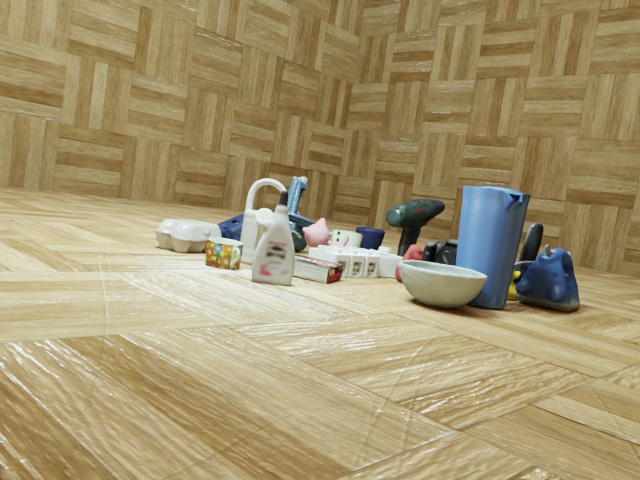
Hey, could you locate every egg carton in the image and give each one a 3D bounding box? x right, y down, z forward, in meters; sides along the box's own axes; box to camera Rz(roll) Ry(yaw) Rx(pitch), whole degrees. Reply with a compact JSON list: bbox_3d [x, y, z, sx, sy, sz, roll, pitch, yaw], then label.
[{"bbox_3d":[-0.305,-0.009,1.346,0.107,0.069,0.151,11,5,28],"label":"egg carton"}]

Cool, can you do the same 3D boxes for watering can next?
[{"bbox_3d":[-0.121,-0.041,1.288,0.101,0.194,0.172,6,5,-25],"label":"watering can"}]

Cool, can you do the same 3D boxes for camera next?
[{"bbox_3d":[0.373,0.046,1.715,0.142,0.101,0.137,10,5,22],"label":"camera"}]

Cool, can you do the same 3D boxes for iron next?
[{"bbox_3d":[0.545,0.082,1.317,0.118,0.141,0.259,12,6,37],"label":"iron"}]

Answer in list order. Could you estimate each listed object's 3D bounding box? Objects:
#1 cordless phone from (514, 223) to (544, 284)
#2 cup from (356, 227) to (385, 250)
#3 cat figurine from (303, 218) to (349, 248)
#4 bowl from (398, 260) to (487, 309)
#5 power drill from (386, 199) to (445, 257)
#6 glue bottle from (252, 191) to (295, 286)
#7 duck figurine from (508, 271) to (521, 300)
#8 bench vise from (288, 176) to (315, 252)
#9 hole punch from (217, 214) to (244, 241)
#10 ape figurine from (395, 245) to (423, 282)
[{"bbox_3d":[0.530,0.043,1.501,0.093,0.185,0.148,12,6,41],"label":"cordless phone"},{"bbox_3d":[0.151,0.009,1.799,0.091,0.095,0.118,8,5,-3],"label":"cup"},{"bbox_3d":[0.013,0.005,1.448,0.128,0.118,0.067,8,5,-9],"label":"cat figurine"},{"bbox_3d":[0.226,0.088,1.079,0.167,0.075,0.167,8,5,0],"label":"bowl"},{"bbox_3d":[0.262,-0.015,1.589,0.075,0.208,0.230,13,6,42],"label":"power drill"},{"bbox_3d":[-0.078,-0.005,1.055,0.078,0.173,0.037,7,5,-14],"label":"glue bottle"},{"bbox_3d":[0.419,0.091,1.331,0.105,0.086,0.077,7,5,-12],"label":"duck figurine"},{"bbox_3d":[-0.076,-0.072,1.598,0.121,0.220,0.208,9,5,7],"label":"bench vise"},{"bbox_3d":[-0.235,-0.031,1.606,0.101,0.091,0.108,5,6,-39],"label":"hole punch"},{"bbox_3d":[0.217,0.057,1.342,0.075,0.092,0.078,12,6,41],"label":"ape figurine"}]
